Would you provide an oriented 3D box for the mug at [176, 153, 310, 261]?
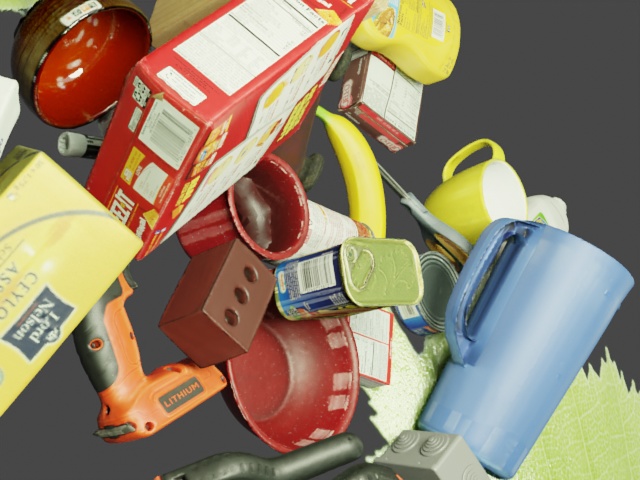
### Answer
[{"bbox_3d":[-0.076,-0.029,0.900,0.117,0.082,0.093,54,44,-20],"label":"mug"}]

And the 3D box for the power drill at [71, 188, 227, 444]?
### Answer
[{"bbox_3d":[-0.144,0.046,0.820,0.184,0.057,0.187,-30,97,-45],"label":"power drill"}]

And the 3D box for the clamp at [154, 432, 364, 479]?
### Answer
[{"bbox_3d":[-0.047,0.191,0.843,0.171,0.120,0.039,14,28,-43],"label":"clamp"}]

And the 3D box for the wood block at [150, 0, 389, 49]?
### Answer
[{"bbox_3d":[-0.043,-0.213,0.905,0.090,0.207,0.090,36,52,-34],"label":"wood block"}]

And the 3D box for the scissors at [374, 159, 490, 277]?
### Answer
[{"bbox_3d":[0.098,-0.029,1.132,0.202,0.096,0.016,43,77,6],"label":"scissors"}]

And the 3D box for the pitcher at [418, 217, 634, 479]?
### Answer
[{"bbox_3d":[0.192,0.105,1.064,0.243,0.149,0.145,-59,164,-9],"label":"pitcher"}]

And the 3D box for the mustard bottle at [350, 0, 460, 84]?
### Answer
[{"bbox_3d":[0.061,-0.235,1.084,0.191,0.058,0.096,21,68,-39],"label":"mustard bottle"}]

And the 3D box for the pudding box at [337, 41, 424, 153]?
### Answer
[{"bbox_3d":[0.068,-0.163,1.140,0.090,0.039,0.113,34,55,-35],"label":"pudding box"}]

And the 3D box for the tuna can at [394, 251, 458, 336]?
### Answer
[{"bbox_3d":[0.113,0.057,1.117,0.086,0.034,0.086,19,63,-43],"label":"tuna can"}]

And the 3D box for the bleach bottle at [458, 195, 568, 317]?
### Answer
[{"bbox_3d":[0.240,0.022,1.249,0.250,0.068,0.102,-43,109,-49],"label":"bleach bottle"}]

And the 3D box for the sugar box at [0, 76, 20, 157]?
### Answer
[{"bbox_3d":[-0.283,-0.076,0.648,0.176,0.048,0.093,18,60,-6],"label":"sugar box"}]

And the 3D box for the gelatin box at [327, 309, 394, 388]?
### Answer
[{"bbox_3d":[0.031,0.096,1.016,0.089,0.030,0.073,23,61,-41],"label":"gelatin box"}]

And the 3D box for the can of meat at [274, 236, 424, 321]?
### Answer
[{"bbox_3d":[0.023,0.035,0.899,0.101,0.084,0.057,3,75,-48],"label":"can of meat"}]

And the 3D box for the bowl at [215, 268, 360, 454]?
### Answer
[{"bbox_3d":[-0.038,0.108,0.916,0.161,0.055,0.162,19,64,-43],"label":"bowl"}]

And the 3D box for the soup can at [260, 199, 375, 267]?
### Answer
[{"bbox_3d":[-0.006,0.001,0.978,0.102,0.069,0.068,22,62,-42],"label":"soup can"}]

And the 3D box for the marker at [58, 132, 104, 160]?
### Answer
[{"bbox_3d":[-0.158,-0.071,0.872,0.120,0.020,0.020,5,73,-47],"label":"marker"}]

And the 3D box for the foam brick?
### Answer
[{"bbox_3d":[-0.077,0.048,0.810,0.053,0.051,0.078,47,42,-27],"label":"foam brick"}]

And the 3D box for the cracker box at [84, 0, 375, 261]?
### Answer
[{"bbox_3d":[-0.068,-0.103,0.779,0.072,0.164,0.213,41,49,4],"label":"cracker box"}]

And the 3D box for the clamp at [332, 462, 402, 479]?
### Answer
[{"bbox_3d":[-0.009,0.234,0.846,0.209,0.165,0.036,-7,42,-48],"label":"clamp"}]

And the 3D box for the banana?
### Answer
[{"bbox_3d":[0.034,-0.041,1.065,0.069,0.037,0.198,-9,81,-27],"label":"banana"}]
